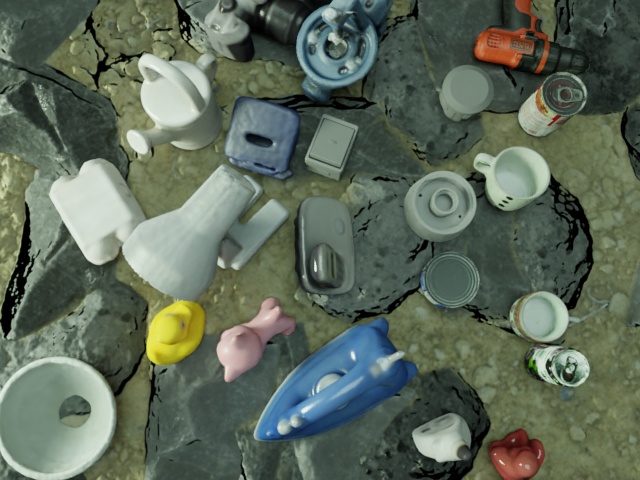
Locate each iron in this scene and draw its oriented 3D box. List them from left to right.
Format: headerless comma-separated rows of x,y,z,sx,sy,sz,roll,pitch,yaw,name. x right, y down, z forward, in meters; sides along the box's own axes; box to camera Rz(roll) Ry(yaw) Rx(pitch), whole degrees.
0.014,0.216,0.798,0.258,0.141,0.118,-33,84,-6,iron

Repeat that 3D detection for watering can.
-0.206,-0.199,0.825,0.101,0.194,0.173,13,82,1,watering can

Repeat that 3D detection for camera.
-0.091,-0.353,0.898,0.137,0.101,0.143,28,82,3,camera

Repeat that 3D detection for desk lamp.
-0.150,-0.016,0.791,0.118,0.213,0.203,42,83,5,desk lamp

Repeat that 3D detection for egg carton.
-0.330,-0.044,0.862,0.107,0.069,0.150,-34,84,-6,egg carton

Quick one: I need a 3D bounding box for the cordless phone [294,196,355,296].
0.007,0.003,0.806,0.094,0.185,0.147,-5,82,-2,cordless phone

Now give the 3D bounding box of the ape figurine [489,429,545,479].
0.285,0.313,0.816,0.078,0.092,0.076,15,82,1,ape figurine

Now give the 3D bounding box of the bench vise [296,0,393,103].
0.036,-0.325,0.837,0.121,0.219,0.207,18,82,1,bench vise

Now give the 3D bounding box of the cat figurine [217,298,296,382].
-0.096,0.139,0.818,0.128,0.117,0.067,-43,85,-7,cat figurine

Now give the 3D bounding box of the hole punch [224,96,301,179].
-0.085,-0.154,0.874,0.108,0.091,0.101,16,82,1,hole punch

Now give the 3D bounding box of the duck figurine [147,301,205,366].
-0.215,0.134,0.831,0.077,0.086,0.104,34,82,4,duck figurine

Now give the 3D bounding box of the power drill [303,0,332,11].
0.037,-0.423,0.857,0.229,0.208,0.075,-24,83,-5,power drill

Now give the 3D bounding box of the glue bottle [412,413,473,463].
0.177,0.275,0.778,0.078,0.173,0.037,-22,83,-4,glue bottle

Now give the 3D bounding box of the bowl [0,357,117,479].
-0.364,0.249,0.816,0.167,0.074,0.167,0,82,-1,bowl
